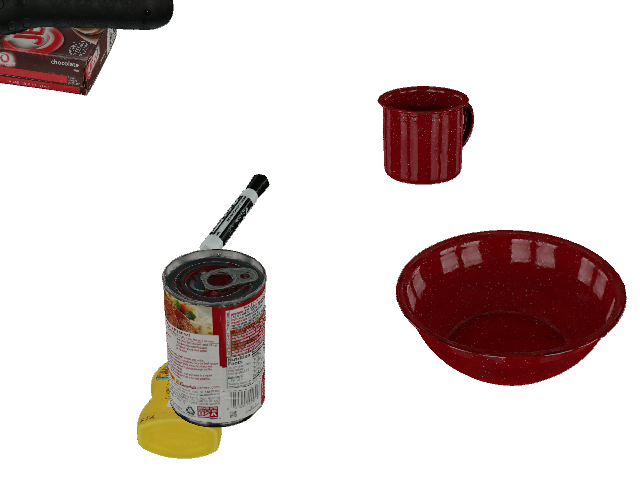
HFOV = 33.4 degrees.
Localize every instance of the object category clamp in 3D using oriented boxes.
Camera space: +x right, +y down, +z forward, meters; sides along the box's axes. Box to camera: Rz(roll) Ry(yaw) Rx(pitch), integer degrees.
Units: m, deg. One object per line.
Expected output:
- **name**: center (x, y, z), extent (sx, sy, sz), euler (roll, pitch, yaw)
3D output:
- **clamp**: center (-0.175, -0.141, 0.609), extent (0.171, 0.039, 0.120), euler (-5, 23, -12)

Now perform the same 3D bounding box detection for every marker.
- **marker**: center (-0.083, -0.027, 1.063), extent (0.020, 0.020, 0.121), euler (0, 39, 32)

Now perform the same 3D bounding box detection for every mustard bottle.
- **mustard bottle**: center (-0.161, 0.188, 1.307), extent (0.096, 0.058, 0.191), euler (2, 25, 1)

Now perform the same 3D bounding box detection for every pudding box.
- **pudding box**: center (-0.219, -0.164, 0.867), extent (0.090, 0.039, 0.113), euler (9, 35, -1)

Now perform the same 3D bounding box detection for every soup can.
- **soup can**: center (-0.070, 0.066, 0.720), extent (0.068, 0.102, 0.068), euler (1, 30, -1)

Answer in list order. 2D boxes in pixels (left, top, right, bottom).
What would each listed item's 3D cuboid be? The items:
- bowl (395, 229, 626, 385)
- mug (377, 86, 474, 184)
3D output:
- **bowl**: center (0.135, 0.055, 0.772), extent (0.162, 0.055, 0.162), euler (-3, 32, 2)
- **mug**: center (0.116, -0.112, 1.117), extent (0.117, 0.081, 0.093), euler (-21, 30, -36)
